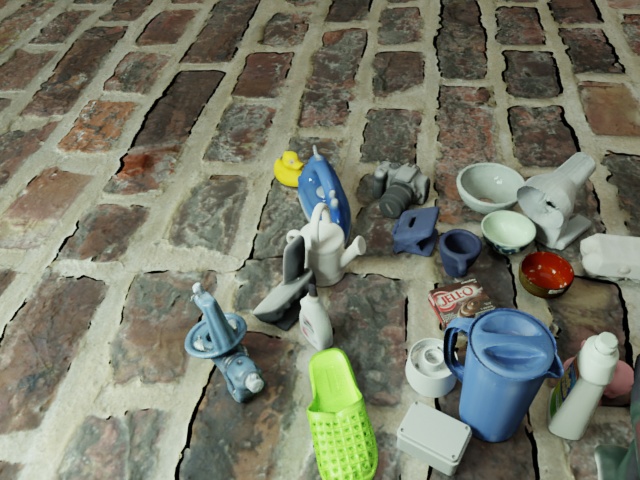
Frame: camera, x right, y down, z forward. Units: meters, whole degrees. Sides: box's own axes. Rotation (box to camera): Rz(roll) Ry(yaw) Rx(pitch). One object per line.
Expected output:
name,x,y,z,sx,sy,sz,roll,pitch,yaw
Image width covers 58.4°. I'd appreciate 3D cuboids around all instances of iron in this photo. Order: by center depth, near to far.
iron,0.018,-0.111,1.396,0.119,0.141,0.257,-13,46,-10

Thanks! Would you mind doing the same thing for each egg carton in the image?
egg carton,0.653,0.042,1.259,0.150,0.069,0.107,5,46,9

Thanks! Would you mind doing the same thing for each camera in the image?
camera,0.189,-0.129,1.433,0.142,0.101,0.137,21,50,23

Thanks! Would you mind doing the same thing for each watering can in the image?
watering can,0.012,0.003,1.246,0.173,0.194,0.101,-3,45,0

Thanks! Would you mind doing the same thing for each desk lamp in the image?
desk lamp,0.535,-0.084,1.290,0.204,0.214,0.117,-32,52,-26

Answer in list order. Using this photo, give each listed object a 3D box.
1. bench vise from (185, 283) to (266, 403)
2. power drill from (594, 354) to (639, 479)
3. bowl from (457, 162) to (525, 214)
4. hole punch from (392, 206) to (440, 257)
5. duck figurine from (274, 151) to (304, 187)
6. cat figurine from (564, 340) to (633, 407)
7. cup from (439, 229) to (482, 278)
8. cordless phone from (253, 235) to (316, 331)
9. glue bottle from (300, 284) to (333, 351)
bench vise,-0.168,0.182,1.060,0.206,0.220,0.122,24,51,24
power drill,0.500,0.320,0.893,0.075,0.209,0.229,5,46,9
bowl,0.420,-0.116,1.426,0.167,0.075,0.167,-1,45,2
hole punch,0.223,-0.026,1.336,0.101,0.091,0.109,12,47,15
duck figurine,-0.080,-0.200,1.529,0.104,0.086,0.078,30,54,29
cat figurine,0.514,0.238,1.038,0.067,0.118,0.127,-19,47,-14
cup,0.305,0.047,1.256,0.091,0.095,0.117,1,45,5
cordless phone,-0.075,0.082,1.178,0.094,0.185,0.148,24,51,25
glue bottle,-0.011,0.143,1.122,0.037,0.173,0.078,-33,52,-26
